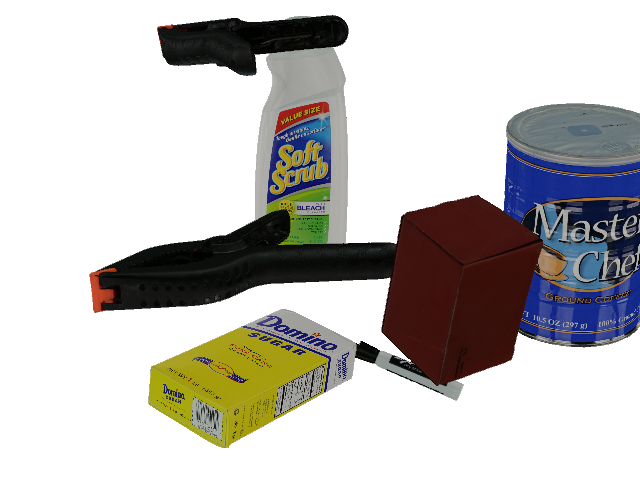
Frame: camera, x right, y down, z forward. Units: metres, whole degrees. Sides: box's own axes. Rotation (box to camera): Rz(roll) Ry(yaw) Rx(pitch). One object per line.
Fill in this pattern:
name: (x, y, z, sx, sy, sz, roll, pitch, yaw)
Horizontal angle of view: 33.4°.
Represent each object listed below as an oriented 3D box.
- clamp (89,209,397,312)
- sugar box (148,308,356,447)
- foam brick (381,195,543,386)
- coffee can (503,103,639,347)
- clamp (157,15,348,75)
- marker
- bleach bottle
clamp: (-0.057, 0.017, 0.753, 0.209, 0.036, 0.165, -14, 17, -38)
sugar box: (-0.057, 0.117, 0.948, 0.093, 0.048, 0.175, 24, 31, 32)
foam brick: (0.070, 0.025, 0.544, 0.052, 0.078, 0.051, -14, 39, -30)
coffee can: (0.177, -0.012, 0.739, 0.103, 0.140, 0.103, -2, 26, 1)
clamp: (-0.064, -0.164, 0.872, 0.120, 0.039, 0.172, -16, 23, -37)
marker: (0.089, 0.134, 1.109, 0.121, 0.020, 0.020, 22, 4, 11)
bleach bottle: (-0.024, -0.098, 1.069, 0.102, 0.251, 0.068, 1, 27, 6)
